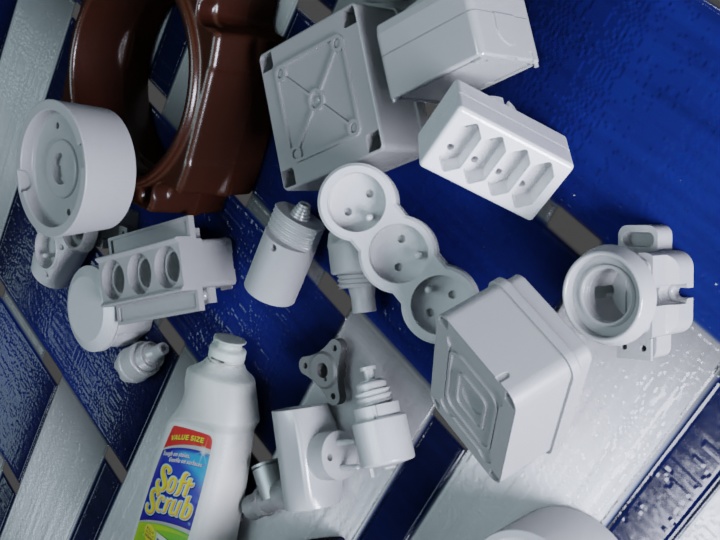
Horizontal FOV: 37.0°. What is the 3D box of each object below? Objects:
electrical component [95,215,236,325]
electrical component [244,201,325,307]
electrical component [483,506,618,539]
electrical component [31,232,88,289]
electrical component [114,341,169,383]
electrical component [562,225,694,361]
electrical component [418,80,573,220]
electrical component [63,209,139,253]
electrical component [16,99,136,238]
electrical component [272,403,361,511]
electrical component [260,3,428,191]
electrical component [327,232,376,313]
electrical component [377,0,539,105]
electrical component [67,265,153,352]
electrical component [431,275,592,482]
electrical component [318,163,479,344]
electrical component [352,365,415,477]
[{"bbox_3d":[-0.167,0.002,0.930,0.121,0.063,0.078,-11,85,44],"label":"electrical component"},{"bbox_3d":[-0.057,-0.017,0.835,0.043,0.043,0.081,42,120,34],"label":"electrical component"},{"bbox_3d":[0.114,0.207,0.672,0.108,0.060,0.108,4,95,44],"label":"electrical component"},{"bbox_3d":[-0.300,-0.035,1.071,0.077,0.044,0.079,-52,59,33],"label":"electrical component"},{"bbox_3d":[-0.197,0.081,0.985,0.061,0.035,0.035,-28,74,40],"label":"electrical component"},{"bbox_3d":[0.154,0.014,0.621,0.058,0.057,0.078,3,95,44],"label":"electrical component"},{"bbox_3d":[0.083,-0.085,0.679,0.047,0.083,0.075,-55,19,32],"label":"electrical component"},{"bbox_3d":[-0.245,-0.040,1.009,0.066,0.055,0.048,19,106,42],"label":"electrical component"},{"bbox_3d":[-0.222,-0.081,0.862,0.108,0.060,0.108,5,97,44],"label":"electrical component"},{"bbox_3d":[-0.029,0.141,0.818,0.079,0.044,0.077,-12,85,44],"label":"electrical component"},{"bbox_3d":[-0.012,-0.121,0.774,0.109,0.056,0.108,-18,81,44],"label":"electrical component"},{"bbox_3d":[0.000,0.000,0.781,0.043,0.043,0.062,-7,89,44],"label":"electrical component"},{"bbox_3d":[0.057,-0.147,0.701,0.096,0.062,0.061,-19,79,43],"label":"electrical component"},{"bbox_3d":[-0.235,0.035,1.008,0.080,0.051,0.080,4,96,44],"label":"electrical component"},{"bbox_3d":[0.090,0.066,0.654,0.078,0.057,0.113,51,159,30],"label":"electrical component"},{"bbox_3d":[0.029,-0.012,0.735,0.052,0.074,0.138,-40,88,6],"label":"electrical component"},{"bbox_3d":[0.014,0.108,0.777,0.040,0.040,0.078,-20,79,43],"label":"electrical component"}]
